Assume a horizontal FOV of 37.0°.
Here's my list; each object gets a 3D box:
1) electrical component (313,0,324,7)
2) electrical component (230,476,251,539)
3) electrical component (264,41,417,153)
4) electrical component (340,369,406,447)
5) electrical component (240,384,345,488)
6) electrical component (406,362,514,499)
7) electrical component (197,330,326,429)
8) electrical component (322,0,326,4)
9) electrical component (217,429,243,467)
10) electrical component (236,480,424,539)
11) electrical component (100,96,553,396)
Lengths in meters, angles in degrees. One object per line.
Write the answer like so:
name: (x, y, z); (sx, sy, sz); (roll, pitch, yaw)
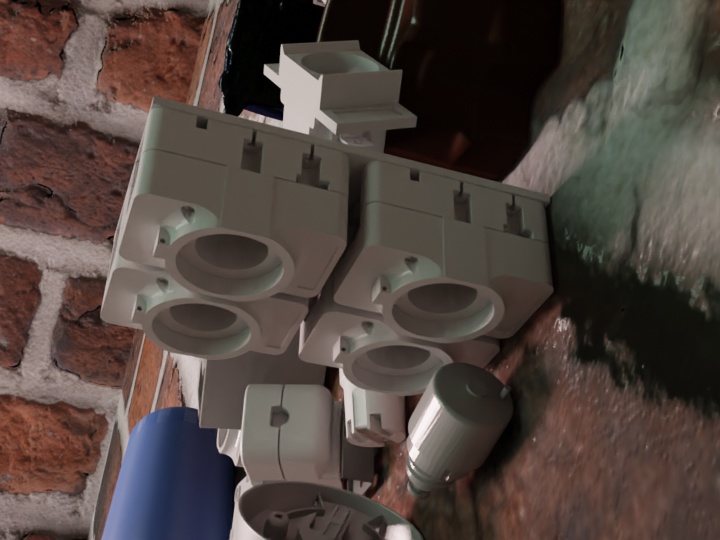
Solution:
electrical component: (-0.016, -0.232, 0.884); (0.083, 0.076, 0.047); (135, 144, -63)
electrical component: (-0.062, 0.188, 0.772); (0.099, 0.048, 0.099); (129, 149, -59)
electrical component: (-0.012, -0.072, 0.517); (0.081, 0.042, 0.063); (46, 138, 50)
electrical component: (0.009, 0.076, 0.628); (0.040, 0.040, 0.046); (127, 146, -57)
electrical component: (-0.040, 0.114, 0.700); (0.095, 0.059, 0.053); (84, -173, -59)
electrical component: (0.041, 0.079, 0.504); (0.040, 0.040, 0.078); (-96, 24, -50)
electrical component: (-0.069, 0.039, 0.800); (0.061, 0.089, 0.150); (-116, 32, -68)
electrical component: (0.013, -0.209, 0.761); (0.080, 0.080, 0.051); (149, 137, -69)
electrical component: (-0.084, 0.128, 0.882); (0.089, 0.056, 0.050); (-151, 74, -74)
electrical component: (-0.018, 0.147, 0.557); (0.099, 0.099, 0.064); (-110, 30, -63)
electrical component: (-0.017, -0.002, 0.500); (0.105, 0.186, 0.060); (122, 155, -51)
